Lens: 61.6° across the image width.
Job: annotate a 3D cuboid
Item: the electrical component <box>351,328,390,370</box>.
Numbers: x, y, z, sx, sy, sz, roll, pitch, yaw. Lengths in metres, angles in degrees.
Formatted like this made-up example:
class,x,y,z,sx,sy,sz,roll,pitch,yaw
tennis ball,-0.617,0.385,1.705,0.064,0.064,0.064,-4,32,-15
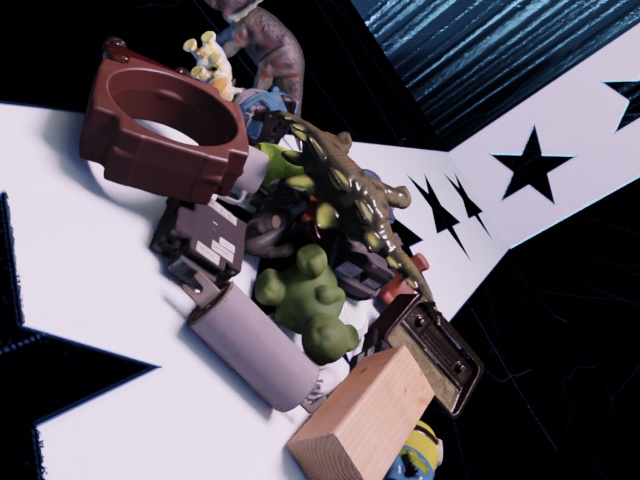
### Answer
class,x,y,z,sx,sy,sz,roll,pitch,yaw
electrical component,0.090,0.206,0.902,0.047,0.075,0.119,47,24,-16

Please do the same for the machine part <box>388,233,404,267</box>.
class,x,y,z,sx,sy,sz,roll,pitch,yaw
machine part,0.153,0.036,1.187,0.138,0.039,0.084,94,-16,-62

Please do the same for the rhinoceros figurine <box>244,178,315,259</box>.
class,x,y,z,sx,sy,sz,roll,pitch,yaw
rhinoceros figurine,-0.070,-0.037,0.879,0.073,0.112,0.190,63,33,-26

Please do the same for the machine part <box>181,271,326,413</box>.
class,x,y,z,sx,sy,sz,roll,pitch,yaw
machine part,-0.083,0.135,0.679,0.243,0.079,0.079,49,26,-17

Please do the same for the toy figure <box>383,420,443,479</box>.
class,x,y,z,sx,sy,sz,roll,pitch,yaw
toy figure,0.134,0.338,0.814,0.089,0.082,0.180,61,28,6

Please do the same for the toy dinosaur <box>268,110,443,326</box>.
class,x,y,z,sx,sy,sz,roll,pitch,yaw
toy dinosaur,0.052,-0.061,0.852,0.472,0.105,0.198,48,26,20

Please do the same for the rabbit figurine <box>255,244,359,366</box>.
class,x,y,z,sx,sy,sz,roll,pitch,yaw
rabbit figurine,-0.010,0.120,0.784,0.158,0.121,0.170,63,1,-39

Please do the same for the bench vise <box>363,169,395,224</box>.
class,x,y,z,sx,sy,sz,roll,pitch,yaw
bench vise,0.105,-0.067,1.203,0.240,0.129,0.224,10,54,-51

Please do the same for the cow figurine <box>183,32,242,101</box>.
class,x,y,z,sx,sy,sz,roll,pitch,yaw
cow figurine,-0.195,-0.304,1.012,0.167,0.068,0.098,69,8,30

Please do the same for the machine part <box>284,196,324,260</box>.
class,x,y,z,sx,sy,sz,roll,pitch,yaw
machine part,-0.002,-0.003,1.008,0.179,0.056,0.179,40,31,-31

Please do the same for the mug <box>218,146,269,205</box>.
class,x,y,z,sx,sy,sz,roll,pitch,yaw
mug,-0.152,-0.114,0.867,0.107,0.081,0.109,27,63,-25

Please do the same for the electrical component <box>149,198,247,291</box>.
class,x,y,z,sx,sy,sz,roll,pitch,yaw
electrical component,-0.161,0.001,0.723,0.114,0.058,0.134,39,30,-27

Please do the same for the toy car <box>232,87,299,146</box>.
class,x,y,z,sx,sy,sz,roll,pitch,yaw
toy car,-0.123,-0.243,1.047,0.103,0.109,0.161,38,33,15

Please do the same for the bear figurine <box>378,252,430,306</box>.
class,x,y,z,sx,sy,sz,roll,pitch,yaw
bear figurine,0.198,0.142,1.108,0.120,0.132,0.196,-7,59,-56

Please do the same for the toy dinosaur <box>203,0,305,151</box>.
class,x,y,z,sx,sy,sz,roll,pitch,yaw
toy dinosaur,-0.112,-0.392,1.123,0.404,0.192,0.131,45,29,-19

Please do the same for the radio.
class,x,y,z,sx,sy,sz,roll,pitch,yaw
radio,0.203,0.214,1.018,0.229,0.073,0.131,49,66,-16

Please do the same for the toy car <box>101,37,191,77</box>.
class,x,y,z,sx,sy,sz,roll,pitch,yaw
toy car,-0.259,-0.258,0.866,0.089,0.053,0.202,44,17,25

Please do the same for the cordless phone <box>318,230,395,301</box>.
class,x,y,z,sx,sy,sz,roll,pitch,yaw
cordless phone,0.044,0.006,0.946,0.146,0.089,0.184,29,31,-37

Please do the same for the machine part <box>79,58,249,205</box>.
class,x,y,z,sx,sy,sz,roll,pitch,yaw
machine part,-0.205,-0.145,0.717,0.201,0.087,0.202,14,35,-27
